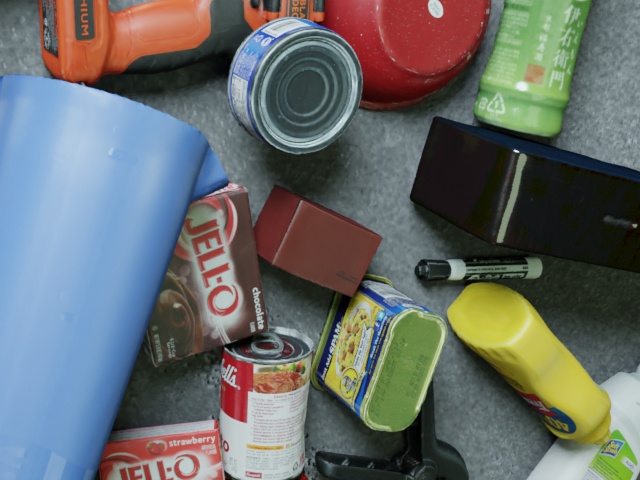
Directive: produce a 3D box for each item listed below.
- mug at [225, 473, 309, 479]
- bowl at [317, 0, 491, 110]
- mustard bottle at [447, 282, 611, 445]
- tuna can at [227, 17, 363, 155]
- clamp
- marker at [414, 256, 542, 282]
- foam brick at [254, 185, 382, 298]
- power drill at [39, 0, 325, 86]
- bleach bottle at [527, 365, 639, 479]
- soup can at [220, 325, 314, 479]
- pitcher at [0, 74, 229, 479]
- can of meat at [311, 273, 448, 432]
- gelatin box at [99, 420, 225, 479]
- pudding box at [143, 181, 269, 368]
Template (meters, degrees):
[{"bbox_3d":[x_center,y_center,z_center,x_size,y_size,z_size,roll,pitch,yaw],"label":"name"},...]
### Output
[{"bbox_3d":[-0.047,0.228,0.820,0.117,0.082,0.093,-50,121,-5],"label":"mug"},{"bbox_3d":[0.067,-0.168,0.764,0.161,0.055,0.162,-9,111,-25],"label":"bowl"},{"bbox_3d":[0.191,0.116,0.896,0.058,0.096,0.191,-50,120,-8],"label":"mustard bottle"},{"bbox_3d":[-0.015,-0.100,0.697,0.086,0.034,0.086,-13,117,-27],"label":"tuna can"},{"bbox_3d":[0.083,0.183,0.900,0.120,0.039,0.171,-46,126,0],"label":"clamp"},{"bbox_3d":[0.131,0.024,0.883,0.120,0.020,0.020,-1,107,-28],"label":"marker"},{"bbox_3d":[-0.005,0.001,0.785,0.078,0.051,0.053,24,94,-32],"label":"foam brick"},{"bbox_3d":[-0.083,-0.170,0.683,0.187,0.057,0.184,-7,110,-26],"label":"power drill"},{"bbox_3d":[0.249,0.221,0.987,0.102,0.068,0.251,40,84,-32],"label":"bleach bottle"},{"bbox_3d":[-0.041,0.123,0.797,0.068,0.069,0.102,-5,109,-26],"label":"soup can"},{"bbox_3d":[-0.169,0.029,0.633,0.144,0.149,0.243,28,76,-62],"label":"pitcher"},{"bbox_3d":[0.044,0.086,0.820,0.057,0.084,0.102,13,100,-31],"label":"can of meat"},{"bbox_3d":[-0.114,0.173,0.774,0.089,0.030,0.073,-6,98,-5],"label":"gelatin box"},{"bbox_3d":[-0.090,0.022,0.754,0.089,0.039,0.113,-16,113,-22],"label":"pudding box"}]
